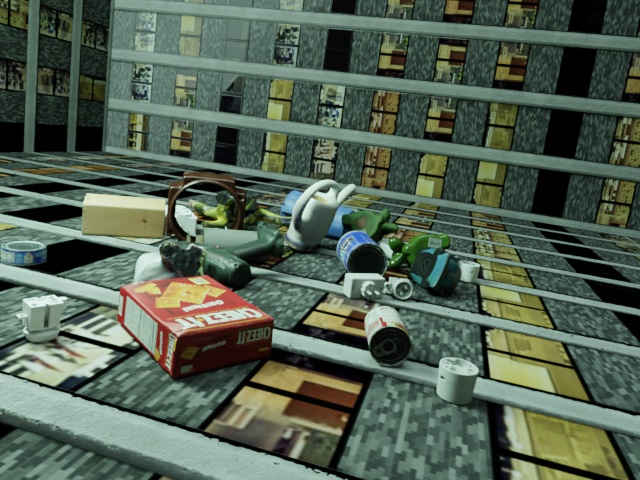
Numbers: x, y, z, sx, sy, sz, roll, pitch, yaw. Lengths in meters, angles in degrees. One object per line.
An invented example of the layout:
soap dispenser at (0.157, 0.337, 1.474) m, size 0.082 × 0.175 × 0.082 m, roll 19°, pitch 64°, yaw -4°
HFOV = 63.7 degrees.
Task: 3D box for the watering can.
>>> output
watering can at (0.005, -0.077, 1.539) m, size 0.105 × 0.221 × 0.349 m, roll 32°, pitch 19°, yaw 20°

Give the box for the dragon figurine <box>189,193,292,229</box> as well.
dragon figurine at (-0.243, -0.084, 1.700) m, size 0.410 × 0.122 × 0.243 m, roll 9°, pitch 4°, yaw 3°

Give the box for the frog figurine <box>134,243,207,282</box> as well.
frog figurine at (-0.301, 0.074, 0.988) m, size 0.157 × 0.123 × 0.139 m, roll -28°, pitch 1°, yaw 31°
